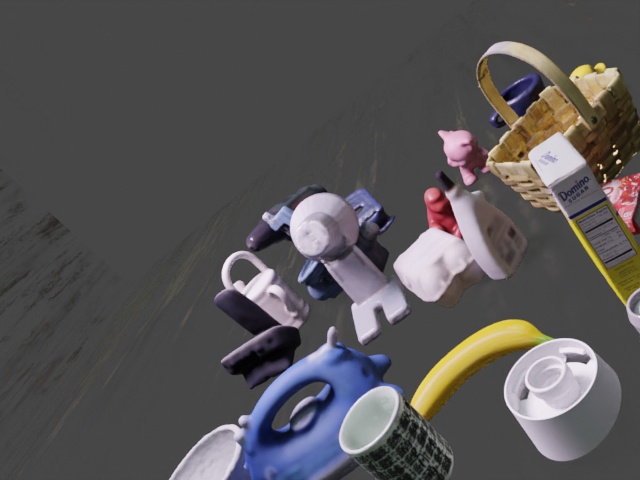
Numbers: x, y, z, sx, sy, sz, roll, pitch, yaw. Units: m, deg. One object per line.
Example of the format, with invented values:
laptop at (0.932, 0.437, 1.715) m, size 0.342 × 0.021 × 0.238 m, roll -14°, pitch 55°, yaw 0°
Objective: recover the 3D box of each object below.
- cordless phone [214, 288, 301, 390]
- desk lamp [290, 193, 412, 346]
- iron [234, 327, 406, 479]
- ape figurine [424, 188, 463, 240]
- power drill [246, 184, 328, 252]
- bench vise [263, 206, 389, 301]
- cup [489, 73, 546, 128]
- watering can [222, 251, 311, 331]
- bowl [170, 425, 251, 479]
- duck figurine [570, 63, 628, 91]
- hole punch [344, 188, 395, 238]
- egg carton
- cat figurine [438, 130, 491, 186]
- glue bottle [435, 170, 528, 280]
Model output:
cordless phone at (-0.141, 0.172, 1.056) m, size 0.147 × 0.185 × 0.094 m, roll -36°, pitch 18°, yaw 22°
desk lamp at (0.039, 0.030, 0.943) m, size 0.118 × 0.214 × 0.203 m, roll -40°, pitch 17°, yaw 11°
iron at (-0.023, 0.228, 0.729) m, size 0.258 × 0.141 × 0.118 m, roll -41°, pitch 17°, yaw 6°
ape figurine at (0.207, -0.048, 0.959) m, size 0.078 × 0.092 × 0.076 m, roll -40°, pitch 17°, yaw 9°
power drill at (-0.023, 0.001, 1.162) m, size 0.075 × 0.209 × 0.230 m, roll -25°, pitch 25°, yaw 46°
bench vise at (0.011, -0.002, 1.071) m, size 0.207 × 0.220 × 0.121 m, roll -37°, pitch 18°, yaw 20°
cup at (0.365, -0.224, 1.023) m, size 0.118 × 0.095 × 0.091 m, roll -45°, pitch 17°, yaw -5°
watering can at (-0.123, 0.108, 1.155) m, size 0.172 × 0.194 × 0.101 m, roll -29°, pitch 22°, yaw 38°
bowl at (-0.150, 0.356, 0.824) m, size 0.167 × 0.075 × 0.167 m, roll -39°, pitch 18°, yaw 15°
duck figurine at (0.430, -0.236, 0.918) m, size 0.104 × 0.086 × 0.077 m, roll -44°, pitch 17°, yaw -4°
hole punch at (0.089, -0.048, 1.230) m, size 0.108 × 0.091 × 0.101 m, roll -42°, pitch 17°, yaw 3°
egg carton at (0.175, 0.040, 0.859) m, size 0.107 × 0.069 × 0.150 m, roll -44°, pitch 17°, yaw -3°
cat figurine at (0.267, -0.171, 1.076) m, size 0.067 × 0.118 × 0.128 m, roll -37°, pitch 18°, yaw 20°
glue bottle at (0.210, -0.028, 0.767) m, size 0.037 × 0.173 × 0.078 m, roll -16°, pitch 32°, yaw 56°
